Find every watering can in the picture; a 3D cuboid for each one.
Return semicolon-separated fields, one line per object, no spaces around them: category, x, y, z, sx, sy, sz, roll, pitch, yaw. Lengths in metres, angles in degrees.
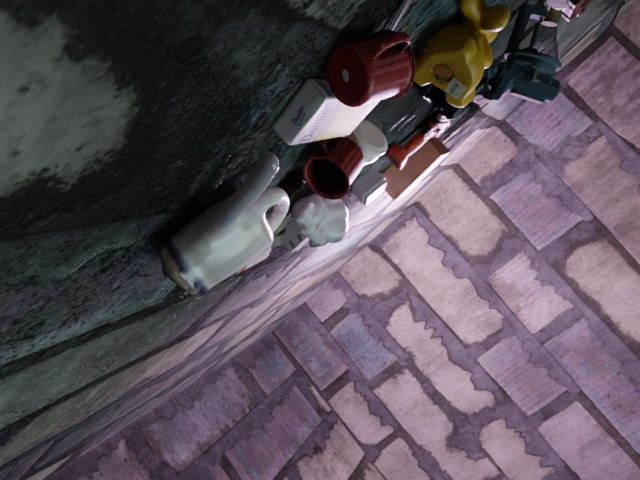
watering can;-0.141;-0.016;0.775;0.226;0.104;0.343;-37;171;-12

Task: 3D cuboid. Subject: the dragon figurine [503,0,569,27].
dragon figurine;0.394;-0.490;0.799;0.242;0.123;0.410;-59;170;6

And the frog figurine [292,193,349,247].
frog figurine;0.004;-0.058;1.162;0.157;0.123;0.139;71;36;-71
